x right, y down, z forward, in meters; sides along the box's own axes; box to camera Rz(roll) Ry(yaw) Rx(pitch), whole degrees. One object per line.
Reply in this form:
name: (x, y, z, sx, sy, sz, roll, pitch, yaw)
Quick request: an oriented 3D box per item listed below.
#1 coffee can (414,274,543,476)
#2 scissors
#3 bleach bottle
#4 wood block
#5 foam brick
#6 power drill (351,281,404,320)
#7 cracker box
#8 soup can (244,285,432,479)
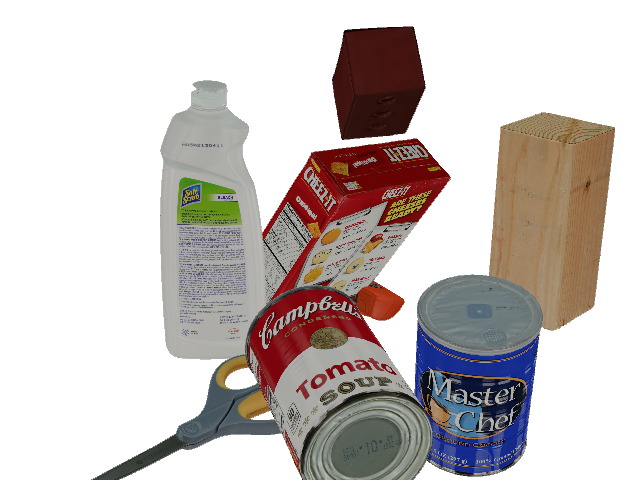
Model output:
coffee can: (0.131, 0.115, 0.912, 0.103, 0.140, 0.103, -1, 33, 0)
scissors: (-0.095, 0.129, 0.785, 0.201, 0.016, 0.096, -12, 33, -24)
bleach bottle: (-0.093, -0.018, 0.960, 0.102, 0.251, 0.068, -1, 23, -10)
wood block: (0.245, -0.022, 1.144, 0.090, 0.206, 0.090, 20, 28, 39)
foam brick: (0.041, -0.115, 0.781, 0.053, 0.051, 0.078, -6, -18, -7)
power drill: (0.030, 0.139, 1.250, 0.057, 0.188, 0.185, 13, 12, -42)
cracker box: (0.016, -0.008, 1.141, 0.163, 0.072, 0.214, -13, -34, -43)
soup can: (0.007, 0.077, 0.540, 0.068, 0.068, 0.102, 0, 27, -20)
